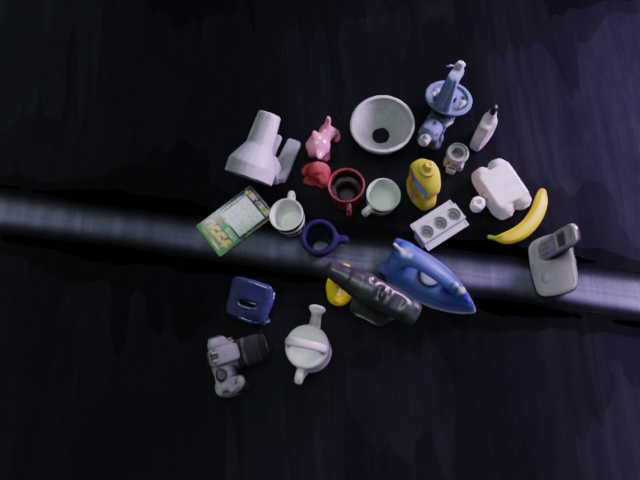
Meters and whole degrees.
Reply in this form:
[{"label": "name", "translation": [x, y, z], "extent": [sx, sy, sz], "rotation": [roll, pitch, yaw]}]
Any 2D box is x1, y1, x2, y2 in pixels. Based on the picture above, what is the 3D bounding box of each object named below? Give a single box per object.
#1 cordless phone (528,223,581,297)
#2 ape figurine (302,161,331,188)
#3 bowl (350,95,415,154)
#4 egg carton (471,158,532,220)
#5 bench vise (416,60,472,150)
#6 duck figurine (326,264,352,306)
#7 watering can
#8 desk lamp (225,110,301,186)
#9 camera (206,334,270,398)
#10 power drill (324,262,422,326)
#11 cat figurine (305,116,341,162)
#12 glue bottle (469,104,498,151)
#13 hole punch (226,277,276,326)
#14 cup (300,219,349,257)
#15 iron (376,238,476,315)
[{"label": "cordless phone", "translation": [0.557, 0.046, 1.324], "extent": [0.094, 0.185, 0.147], "rotation": [-8, 73, 1]}, {"label": "ape figurine", "translation": [-0.008, -0.174, 1.472], "extent": [0.076, 0.092, 0.077], "rotation": [-33, 74, -7]}, {"label": "bowl", "translation": [0.163, -0.291, 1.507], "extent": [0.167, 0.075, 0.167], "rotation": [-1, 73, 3]}, {"label": "egg carton", "translation": [0.454, -0.128, 1.444], "extent": [0.107, 0.069, 0.150], "rotation": [-28, 74, -5]}, {"label": "bench vise", "translation": [0.319, -0.333, 1.435], "extent": [0.121, 0.220, 0.207], "rotation": [11, 74, 7]}, {"label": "duck figurine", "translation": [0.051, 0.105, 1.387], "extent": [0.077, 0.086, 0.104], "rotation": [16, 75, 8]}, {"label": "watering can", "translation": [-0.029, 0.235, 1.295], "extent": [0.101, 0.194, 0.173], "rotation": [-7, 73, 1]}, {"label": "desk lamp", "translation": [-0.140, -0.215, 1.428], "extent": [0.117, 0.213, 0.203], "rotation": [19, 75, 9]}, {"label": "camera", "translation": [-0.187, 0.282, 1.339], "extent": [0.137, 0.101, 0.143], "rotation": [-17, 73, -2]}, {"label": "power drill", "translation": [0.117, 0.132, 1.311], "extent": [0.229, 0.208, 0.076], "rotation": [24, 76, 10]}, {"label": "cat figurine", "translation": [0.003, -0.260, 1.484], "extent": [0.067, 0.118, 0.128], "rotation": [20, 75, 9]}, {"label": "glue bottle", "translation": [0.421, -0.291, 1.441], "extent": [0.037, 0.173, 0.078], "rotation": [34, 78, 13]}, {"label": "hole punch", "translation": [-0.166, 0.149, 1.383], "extent": [0.108, 0.091, 0.101], "rotation": [15, 74, 8]}, {"label": "cup", "translation": [0.013, 0.005, 1.415], "extent": [0.117, 0.095, 0.092], "rotation": [2, 73, 4]}, {"label": "iron", "translation": [0.266, 0.088, 1.351], "extent": [0.258, 0.141, 0.119], "rotation": [32, 77, 12]}]
